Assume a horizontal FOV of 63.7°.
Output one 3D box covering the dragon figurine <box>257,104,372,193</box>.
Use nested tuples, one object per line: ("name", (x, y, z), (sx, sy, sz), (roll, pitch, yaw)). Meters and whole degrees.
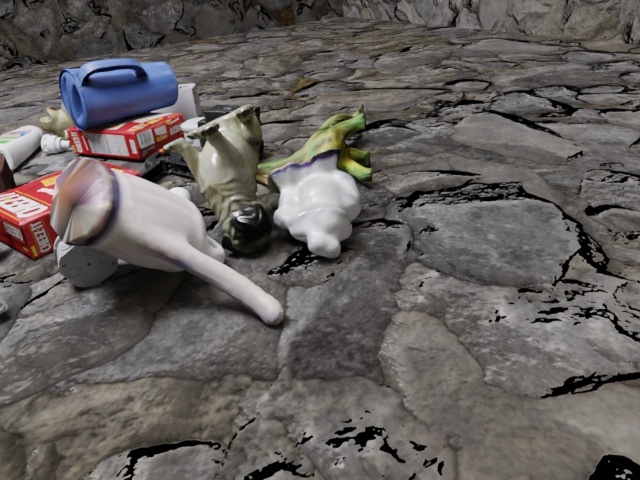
("dragon figurine", (-0.022, -0.172, 0.992), (0.242, 0.120, 0.417), (-12, 20, 5))

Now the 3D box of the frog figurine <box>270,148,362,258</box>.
("frog figurine", (0.002, -0.038, 0.764), (0.138, 0.120, 0.162), (-9, 63, -24))

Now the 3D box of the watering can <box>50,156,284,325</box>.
("watering can", (-0.203, -0.006, 0.649), (0.222, 0.104, 0.352), (25, 5, -46))
